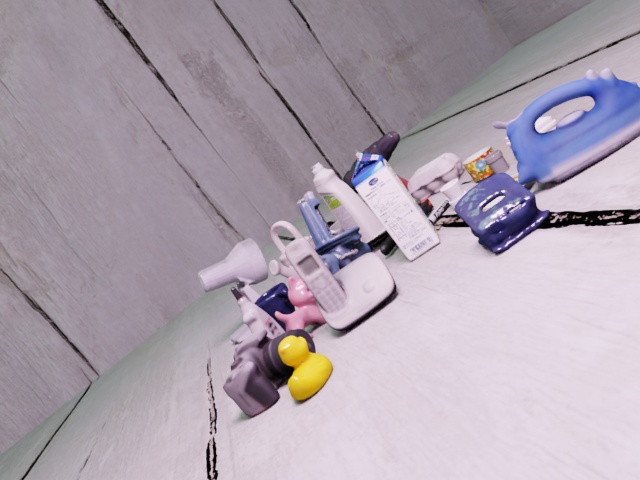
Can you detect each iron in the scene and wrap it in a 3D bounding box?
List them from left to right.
[{"bbox_3d":[0.427,-0.204,0.959,0.258,0.141,0.119,-33,10,25],"label":"iron"}]

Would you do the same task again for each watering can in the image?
[{"bbox_3d":[-0.060,0.037,1.484,0.100,0.194,0.173,-33,10,28],"label":"watering can"}]

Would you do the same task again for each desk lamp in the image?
[{"bbox_3d":[-0.205,0.130,1.511,0.203,0.213,0.117,-41,9,-21],"label":"desk lamp"}]

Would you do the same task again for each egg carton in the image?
[{"bbox_3d":[0.304,-0.168,1.512,0.150,0.069,0.107,-31,11,36],"label":"egg carton"}]

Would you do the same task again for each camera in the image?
[{"bbox_3d":[-0.086,0.209,0.992,0.136,0.101,0.143,-33,10,28],"label":"camera"}]

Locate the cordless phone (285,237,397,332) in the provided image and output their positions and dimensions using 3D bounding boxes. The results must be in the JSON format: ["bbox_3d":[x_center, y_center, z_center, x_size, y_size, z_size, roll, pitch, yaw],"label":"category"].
[{"bbox_3d":[0.035,0.056,1.029,0.147,0.185,0.094,-37,9,4],"label":"cordless phone"}]

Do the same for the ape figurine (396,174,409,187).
[{"bbox_3d":[0.230,-0.153,1.659,0.076,0.092,0.078,-30,11,39],"label":"ape figurine"}]

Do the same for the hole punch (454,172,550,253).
[{"bbox_3d":[0.280,-0.047,0.893,0.108,0.091,0.101,-37,9,4],"label":"hole punch"}]

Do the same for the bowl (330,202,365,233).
[{"bbox_3d":[0.095,-0.033,1.626,0.167,0.075,0.167,-36,9,7],"label":"bowl"}]

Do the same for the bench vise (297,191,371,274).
[{"bbox_3d":[0.021,-0.002,1.273,0.121,0.220,0.207,-35,9,18],"label":"bench vise"}]

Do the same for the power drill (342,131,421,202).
[{"bbox_3d":[0.169,-0.148,1.485,0.229,0.208,0.076,-30,12,41],"label":"power drill"}]

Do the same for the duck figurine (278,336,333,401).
[{"bbox_3d":[-0.033,0.194,0.905,0.077,0.086,0.105,-34,9,22],"label":"duck figurine"}]

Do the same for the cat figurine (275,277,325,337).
[{"bbox_3d":[-0.040,0.131,1.159,0.128,0.118,0.067,-44,11,-35],"label":"cat figurine"}]

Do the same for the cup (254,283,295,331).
[{"bbox_3d":[-0.083,0.154,1.289,0.117,0.095,0.092,-27,14,50],"label":"cup"}]

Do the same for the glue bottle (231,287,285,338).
[{"bbox_3d":[-0.123,0.163,1.140,0.037,0.173,0.078,-35,9,14],"label":"glue bottle"}]
